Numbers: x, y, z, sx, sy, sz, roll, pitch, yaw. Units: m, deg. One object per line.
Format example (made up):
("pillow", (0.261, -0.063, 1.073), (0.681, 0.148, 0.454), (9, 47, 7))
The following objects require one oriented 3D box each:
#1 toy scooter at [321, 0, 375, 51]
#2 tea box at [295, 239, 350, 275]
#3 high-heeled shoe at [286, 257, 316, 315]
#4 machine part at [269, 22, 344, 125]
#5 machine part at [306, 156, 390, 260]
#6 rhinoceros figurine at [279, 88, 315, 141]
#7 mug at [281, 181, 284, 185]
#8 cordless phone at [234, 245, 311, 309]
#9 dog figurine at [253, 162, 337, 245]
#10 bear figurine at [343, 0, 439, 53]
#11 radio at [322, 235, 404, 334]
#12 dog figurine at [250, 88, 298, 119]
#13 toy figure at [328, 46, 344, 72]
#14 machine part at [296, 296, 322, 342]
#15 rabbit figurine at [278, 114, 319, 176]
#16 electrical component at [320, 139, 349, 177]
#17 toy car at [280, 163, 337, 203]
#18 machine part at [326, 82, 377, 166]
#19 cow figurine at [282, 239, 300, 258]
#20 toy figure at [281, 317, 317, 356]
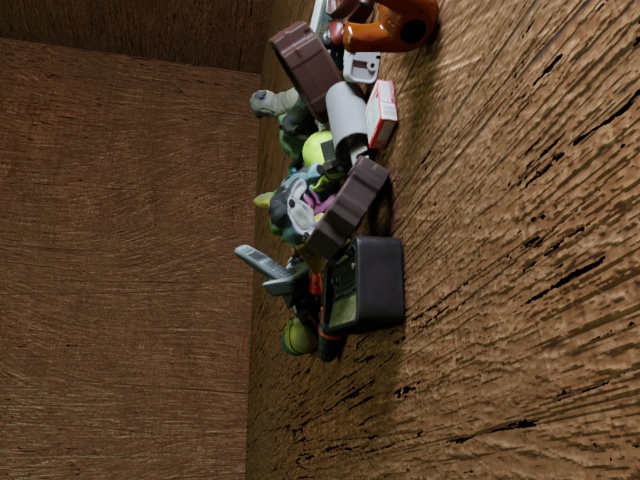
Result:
("toy scooter", (0.062, -0.472, 1.056), (0.135, 0.075, 0.184), (-17, 59, 60))
("tea box", (-0.002, -0.003, 1.088), (0.068, 0.098, 0.170), (56, -179, -19))
("high-heeled shoe", (-0.065, 0.121, 1.367), (0.145, 0.086, 0.249), (-54, 15, 40))
("machine part", (-0.020, -0.358, 1.147), (0.200, 0.087, 0.202), (57, -176, -23))
("machine part", (0.041, -0.050, 0.869), (0.179, 0.056, 0.179), (-57, 2, 2))
("rhinoceros figurine", (-0.024, -0.334, 1.323), (0.190, 0.073, 0.112), (-54, 49, 9))
("mug", (-0.045, -0.130, 1.379), (0.081, 0.110, 0.107), (114, 174, -87))
("cordless phone", (-0.097, 0.059, 1.234), (0.146, 0.184, 0.088), (-29, -33, -54))
("dog figurine", (-0.067, -0.057, 1.065), (0.219, 0.108, 0.191), (-17, 27, 52))
("bear figurine", (0.094, -0.355, 0.748), (0.120, 0.132, 0.196), (120, 147, -54))
("radio", (0.061, 0.078, 0.850), (0.229, 0.073, 0.131), (135, 138, -71))
("dog figurine", (-0.090, -0.380, 1.460), (0.172, 0.191, 0.121), (121, 151, -62))
("toy figure", (0.043, -0.402, 1.175), (0.064, 0.057, 0.154), (-43, 16, 3))
("machine part", (-0.017, 0.171, 1.188), (0.039, 0.084, 0.139), (-45, 17, 12))
("rabbit figurine", (-0.040, -0.244, 1.441), (0.170, 0.121, 0.159), (54, -148, -80))
("electrical component", (0.039, -0.153, 1.014), (0.102, 0.045, 0.078), (-11, -89, -62))
("toy car", (-0.014, -0.126, 1.232), (0.103, 0.109, 0.162), (-63, 27, 5))
("machine part", (0.055, -0.214, 0.985), (0.079, 0.079, 0.243), (107, 163, -45))
("cow figurine", (-0.043, -0.025, 1.283), (0.194, 0.086, 0.127), (65, -161, -66))
("toy figure", (-0.047, 0.238, 1.293), (0.180, 0.082, 0.089), (127, 135, -60))
